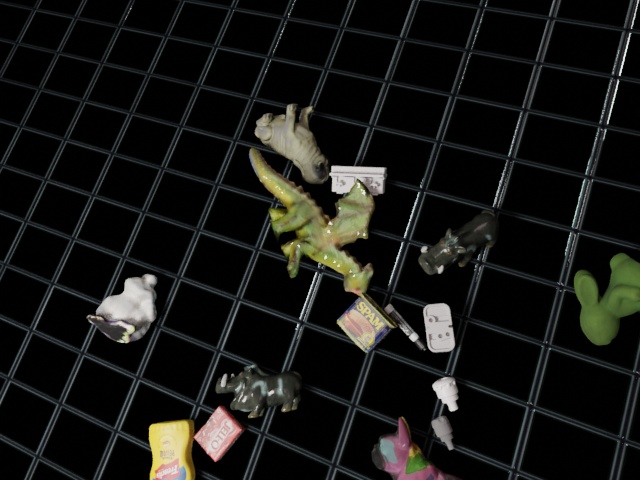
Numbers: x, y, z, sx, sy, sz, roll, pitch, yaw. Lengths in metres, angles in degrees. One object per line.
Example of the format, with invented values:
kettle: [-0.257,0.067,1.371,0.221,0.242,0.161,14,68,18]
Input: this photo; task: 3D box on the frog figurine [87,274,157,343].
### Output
frog figurine: [-0.450,0.158,1.230,0.137,0.120,0.163,-1,39,21]

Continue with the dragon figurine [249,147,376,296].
dragon figurine: [0.004,-0.058,1.160,0.242,0.121,0.413,-19,83,3]
